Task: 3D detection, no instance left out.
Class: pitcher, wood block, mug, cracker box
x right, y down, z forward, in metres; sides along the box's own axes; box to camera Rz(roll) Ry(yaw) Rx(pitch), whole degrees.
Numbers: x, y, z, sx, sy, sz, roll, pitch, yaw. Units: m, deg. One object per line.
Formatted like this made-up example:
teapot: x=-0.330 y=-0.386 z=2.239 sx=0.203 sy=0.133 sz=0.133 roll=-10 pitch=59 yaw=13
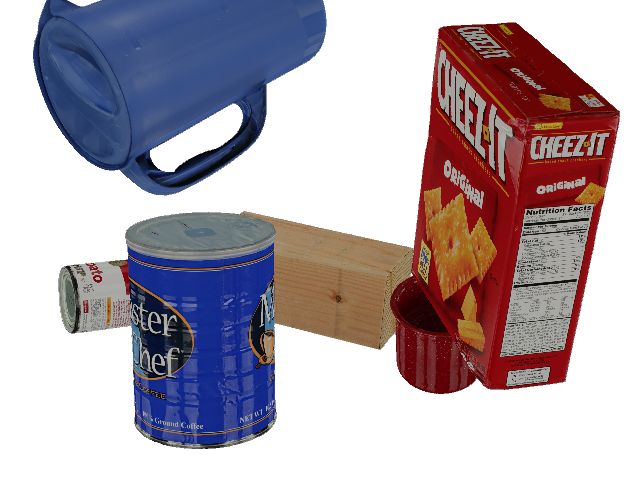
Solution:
pitcher: x=-0.107 y=-0.156 z=0.920 sx=0.242 sy=0.149 sz=0.145 roll=-31 pitch=48 yaw=-34
wood block: x=-0.013 y=0.041 z=1.176 sx=0.206 sy=0.091 sz=0.090 roll=13 pitch=24 yaw=20
mug: x=0.121 y=0.083 z=1.003 sx=0.117 sy=0.081 sz=0.093 roll=-30 pitch=44 yaw=-31
cracker box: x=0.127 y=-0.026 z=0.763 sx=0.072 sy=0.214 sz=0.164 roll=-6 pitch=32 yaw=-14

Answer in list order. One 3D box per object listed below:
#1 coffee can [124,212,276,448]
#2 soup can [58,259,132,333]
coffee can: x=-0.082 y=0.060 z=0.748 sx=0.103 sy=0.140 sz=0.103 roll=0 pitch=15 yaw=0
soup can: x=-0.201 y=0.053 z=1.053 sx=0.102 sy=0.068 sz=0.069 roll=-5 pitch=2 yaw=-27
